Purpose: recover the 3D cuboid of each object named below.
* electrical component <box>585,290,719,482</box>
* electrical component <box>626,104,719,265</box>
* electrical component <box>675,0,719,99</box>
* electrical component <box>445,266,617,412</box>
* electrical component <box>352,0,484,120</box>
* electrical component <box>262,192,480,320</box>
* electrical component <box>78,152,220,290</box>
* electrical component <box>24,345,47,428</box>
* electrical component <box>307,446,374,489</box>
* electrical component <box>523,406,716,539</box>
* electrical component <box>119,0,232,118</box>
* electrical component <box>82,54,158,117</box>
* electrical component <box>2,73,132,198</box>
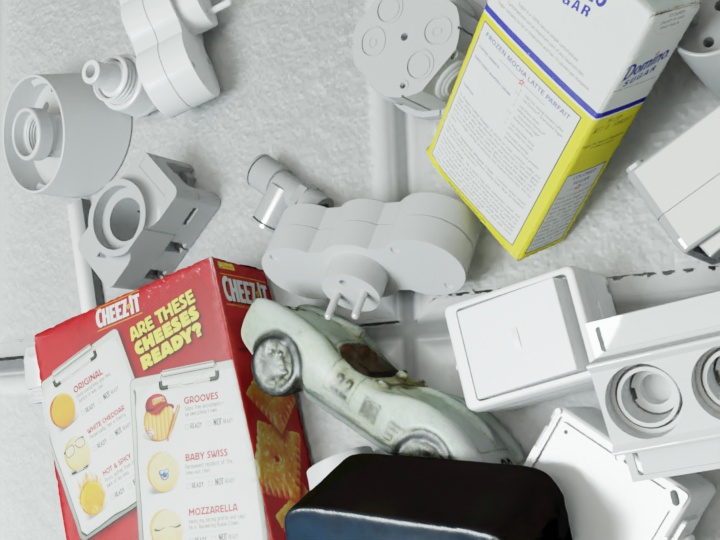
[{"bbox_3d":[0.176,0.046,0.495,0.121,0.063,0.078,-17,90,29],"label":"electrical component"},{"bbox_3d":[0.197,-0.049,0.542,0.096,0.062,0.061,-39,66,23],"label":"electrical component"},{"bbox_3d":[0.192,-0.134,0.546,0.043,0.077,0.079,18,90,33],"label":"electrical component"},{"bbox_3d":[0.091,0.042,0.598,0.096,0.061,0.061,-20,74,29],"label":"electrical component"},{"bbox_3d":[0.039,-0.136,0.658,0.080,0.051,0.080,-4,82,32],"label":"electrical component"},{"bbox_3d":[0.000,0.000,0.648,0.138,0.052,0.073,-3,50,32],"label":"electrical component"},{"bbox_3d":[-0.153,-0.033,0.765,0.050,0.056,0.089,47,109,28],"label":"electrical component"},{"bbox_3d":[-0.228,0.086,0.805,0.043,0.043,0.062,-10,80,31],"label":"electrical component"},{"bbox_3d":[-0.005,0.147,0.636,0.044,0.079,0.077,-27,70,11],"label":"electrical component"},{"bbox_3d":[0.137,0.120,0.559,0.096,0.061,0.061,33,102,31],"label":"electrical component"},{"bbox_3d":[-0.126,-0.183,0.769,0.074,0.052,0.138,-24,71,12],"label":"electrical component"},{"bbox_3d":[-0.174,-0.138,0.787,0.043,0.062,0.043,-4,82,32],"label":"electrical component"},{"bbox_3d":[-0.230,-0.105,0.832,0.099,0.064,0.099,4,95,43],"label":"electrical component"}]
